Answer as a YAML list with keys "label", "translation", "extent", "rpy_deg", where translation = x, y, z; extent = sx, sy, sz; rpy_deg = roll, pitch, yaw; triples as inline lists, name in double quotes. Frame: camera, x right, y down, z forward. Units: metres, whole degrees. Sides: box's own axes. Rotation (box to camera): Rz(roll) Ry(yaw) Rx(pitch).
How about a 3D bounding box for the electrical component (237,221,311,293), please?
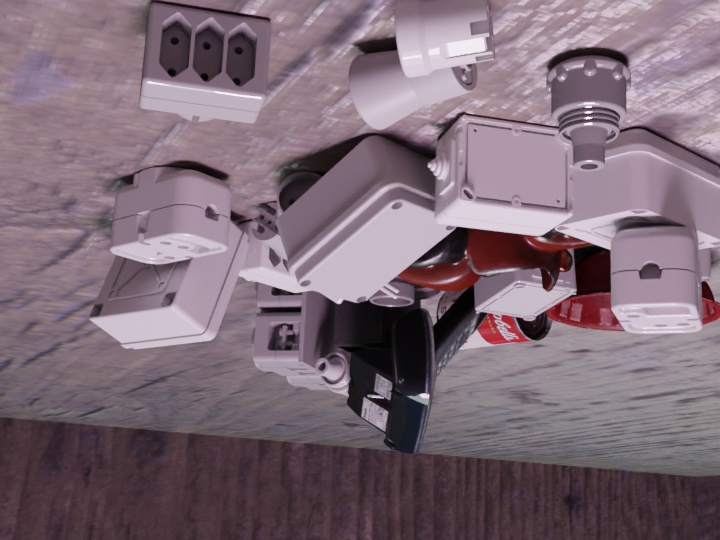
- label: "electrical component"
  translation: [-0.086, -0.010, 0.982]
  extent: [0.076, 0.047, 0.083]
  rpy_deg: [-9, 161, 38]

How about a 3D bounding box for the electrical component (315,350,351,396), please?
- label: "electrical component"
  translation: [-0.019, 0.101, 1.067]
  extent: [0.043, 0.043, 0.062]
  rpy_deg: [-8, 162, 34]

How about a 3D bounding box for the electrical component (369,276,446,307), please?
- label: "electrical component"
  translation: [0.030, 0.000, 0.972]
  extent: [0.108, 0.060, 0.108]
  rpy_deg: [2, 165, 1]

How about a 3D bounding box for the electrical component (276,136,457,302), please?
- label: "electrical component"
  translation: [0.005, -0.033, 0.772]
  extent: [0.078, 0.057, 0.113]
  rpy_deg: [17, 133, -45]

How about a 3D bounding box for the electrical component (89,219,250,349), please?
- label: "electrical component"
  translation: [-0.162, 0.007, 0.922]
  extent: [0.109, 0.108, 0.056]
  rpy_deg: [-9, 141, 36]

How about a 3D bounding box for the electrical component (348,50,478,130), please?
- label: "electrical component"
  translation: [0.032, -0.108, 0.601]
  extent: [0.065, 0.044, 0.044]
  rpy_deg: [-13, 159, 32]

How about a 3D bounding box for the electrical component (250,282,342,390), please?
- label: "electrical component"
  translation: [-0.056, 0.061, 1.132]
  extent: [0.060, 0.105, 0.186]
  rpy_deg: [-2, 165, 16]

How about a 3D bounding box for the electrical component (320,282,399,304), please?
- label: "electrical component"
  translation: [0.000, 0.000, 0.888]
  extent: [0.076, 0.047, 0.083]
  rpy_deg: [33, -166, -3]

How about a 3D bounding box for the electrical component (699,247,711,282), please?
- label: "electrical component"
  translation: [0.244, -0.017, 0.885]
  extent: [0.062, 0.061, 0.096]
  rpy_deg: [2, 173, 1]

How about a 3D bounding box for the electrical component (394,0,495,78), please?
- label: "electrical component"
  translation: [0.044, -0.121, 0.551]
  extent: [0.046, 0.040, 0.040]
  rpy_deg: [-6, 164, 12]

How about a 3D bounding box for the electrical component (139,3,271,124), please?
- label: "electrical component"
  translation: [-0.090, -0.108, 0.607]
  extent: [0.066, 0.047, 0.077]
  rpy_deg: [6, 165, -13]

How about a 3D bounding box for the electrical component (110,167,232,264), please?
- label: "electrical component"
  translation: [-0.147, -0.043, 0.839]
  extent: [0.095, 0.059, 0.054]
  rpy_deg: [-10, 161, 39]

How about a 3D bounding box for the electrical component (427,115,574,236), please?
- label: "electrical component"
  translation: [0.089, -0.062, 0.724]
  extent: [0.096, 0.061, 0.061]
  rpy_deg: [6, 165, -14]

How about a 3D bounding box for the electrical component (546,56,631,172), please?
- label: "electrical component"
  translation: [0.131, -0.088, 0.616]
  extent: [0.048, 0.062, 0.048]
  rpy_deg: [2, 165, 1]

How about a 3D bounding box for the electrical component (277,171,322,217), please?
- label: "electrical component"
  translation: [-0.044, -0.044, 0.851]
  extent: [0.043, 0.043, 0.081]
  rpy_deg: [3, 165, -3]

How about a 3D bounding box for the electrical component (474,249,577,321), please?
- label: "electrical component"
  translation: [0.150, -0.001, 0.964]
  extent: [0.062, 0.061, 0.096]
  rpy_deg: [9, 157, -20]

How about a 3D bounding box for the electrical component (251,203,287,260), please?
- label: "electrical component"
  translation: [-0.065, -0.033, 0.908]
  extent: [0.040, 0.040, 0.046]
  rpy_deg: [-6, 158, 30]

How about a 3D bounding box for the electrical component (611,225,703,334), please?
- label: "electrical component"
  translation: [0.203, 0.006, 0.734]
  extent: [0.054, 0.059, 0.095]
  rpy_deg: [-2, 165, 21]

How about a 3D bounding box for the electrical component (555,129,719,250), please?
- label: "electrical component"
  translation: [0.197, -0.051, 0.757]
  extent: [0.113, 0.057, 0.078]
  rpy_deg: [15, 162, -40]
